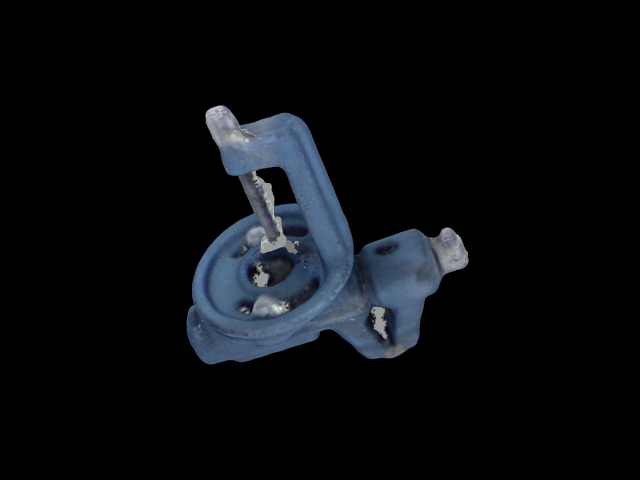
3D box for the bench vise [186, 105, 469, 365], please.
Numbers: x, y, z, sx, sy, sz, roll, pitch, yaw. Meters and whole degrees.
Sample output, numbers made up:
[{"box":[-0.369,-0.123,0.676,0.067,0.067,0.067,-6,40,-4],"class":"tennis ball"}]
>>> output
[{"box":[-0.002,-0.006,0.408,0.208,0.220,0.121,-19,46,-19],"class":"bench vise"}]
